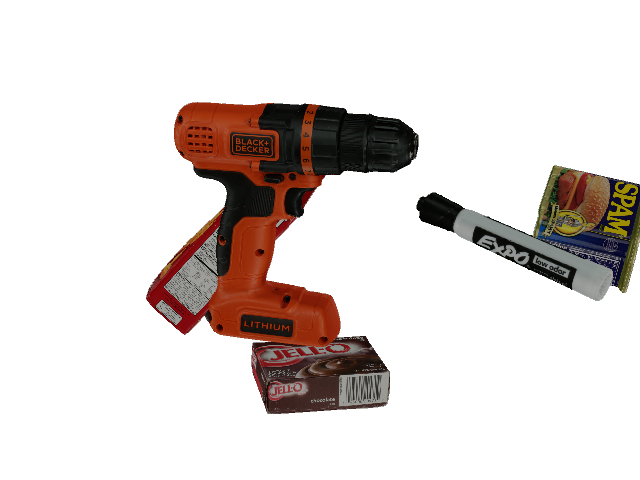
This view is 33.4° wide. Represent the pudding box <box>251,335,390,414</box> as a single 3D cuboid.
[{"bbox_3d":[-0.002,0.121,0.971,0.113,0.039,0.090,-1,17,-12],"label":"pudding box"}]

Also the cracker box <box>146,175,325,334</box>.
[{"bbox_3d":[-0.094,-0.012,1.230,0.214,0.072,0.164,-46,6,26],"label":"cracker box"}]

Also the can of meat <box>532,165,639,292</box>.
[{"bbox_3d":[0.225,-0.013,0.893,0.084,0.057,0.102,14,45,15],"label":"can of meat"}]

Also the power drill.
[{"bbox_3d":[-0.020,-0.014,0.821,0.184,0.188,0.057,6,21,13],"label":"power drill"}]

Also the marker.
[{"bbox_3d":[0.106,0.001,0.604,0.121,0.020,0.020,27,14,30],"label":"marker"}]
